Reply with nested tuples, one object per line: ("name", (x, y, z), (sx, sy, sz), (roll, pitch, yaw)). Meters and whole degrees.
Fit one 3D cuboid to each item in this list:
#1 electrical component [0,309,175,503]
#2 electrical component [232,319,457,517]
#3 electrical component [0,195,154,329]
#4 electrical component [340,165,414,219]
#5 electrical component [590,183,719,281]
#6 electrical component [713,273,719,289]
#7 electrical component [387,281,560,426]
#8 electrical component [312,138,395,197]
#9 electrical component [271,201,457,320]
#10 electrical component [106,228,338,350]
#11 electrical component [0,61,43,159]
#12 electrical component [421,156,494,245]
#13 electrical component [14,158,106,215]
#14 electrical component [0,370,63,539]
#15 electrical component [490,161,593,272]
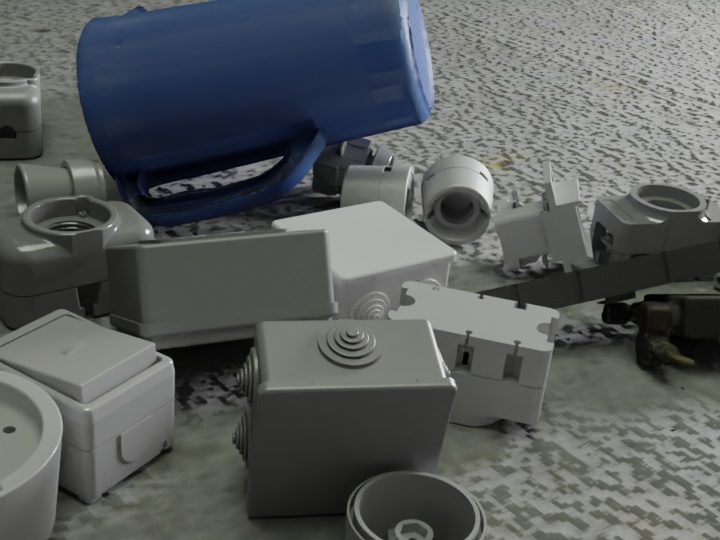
("electrical component", (-0.147, 0.059, 0.535), (0.096, 0.061, 0.062), (21, 31, 27))
("electrical component", (-0.009, 0.068, 0.506), (0.100, 0.099, 0.048), (0, 41, -11))
("electrical component", (-0.177, -0.008, 0.662), (0.095, 0.059, 0.054), (-13, 33, -32))
("electrical component", (0.013, -0.050, 0.789), (0.047, 0.055, 0.055), (6, 27, 9))
("electrical component", (0.218, -0.027, 0.782), (0.089, 0.055, 0.050), (-2, 28, -15))
("electrical component", (0.308, -0.005, 0.748), (0.061, 0.061, 0.096), (-19, 36, -39))
("electrical component", (0.061, 0.049, 0.602), (0.089, 0.055, 0.050), (11, 28, 11))
("electrical component", (-0.005, -0.080, 0.843), (0.055, 0.066, 0.048), (18, 63, 6))
("electrical component", (0.000, 0.000, 0.693), (0.100, 0.048, 0.100), (-13, 32, -31))
("electrical component", (-0.082, 0.008, 0.612), (0.109, 0.056, 0.109), (-6, 3, -22))
("electrical component", (-0.292, -0.136, 0.891), (0.054, 0.059, 0.095), (-3, 28, -16))
("electrical component", (0.072, -0.051, 0.802), (0.055, 0.055, 0.047), (6, 31, 1))
("electrical component", (-0.213, -0.056, 0.765), (0.055, 0.045, 0.045), (-9, 30, -27))
("electrical component", (-0.182, 0.095, 0.460), (0.108, 0.060, 0.108), (4, 27, -2))
("electrical component", (0.127, -0.030, 0.756), (0.064, 0.081, 0.042), (-12, 23, 15))
